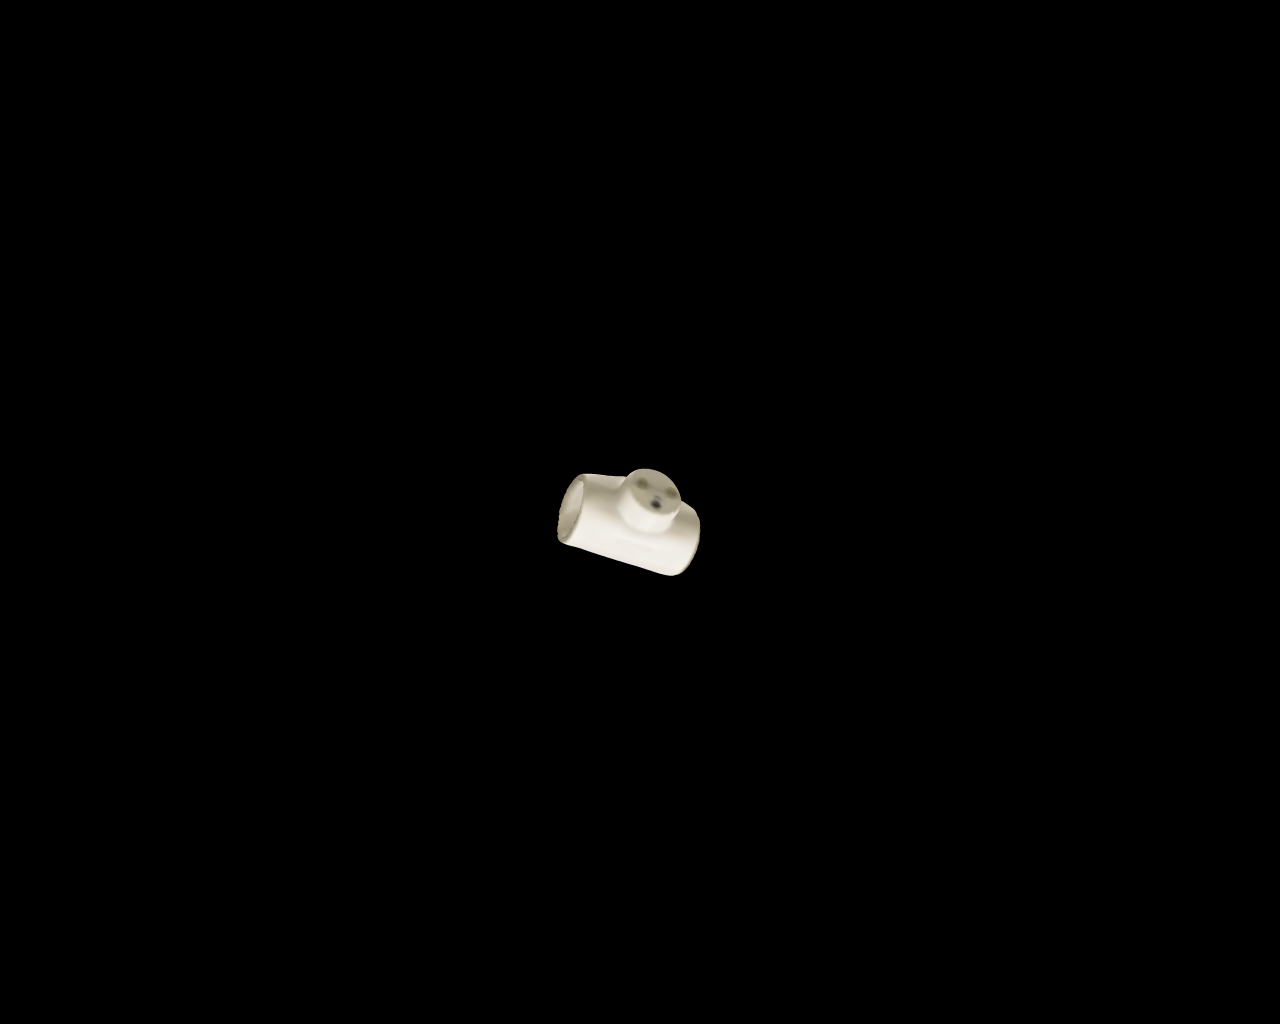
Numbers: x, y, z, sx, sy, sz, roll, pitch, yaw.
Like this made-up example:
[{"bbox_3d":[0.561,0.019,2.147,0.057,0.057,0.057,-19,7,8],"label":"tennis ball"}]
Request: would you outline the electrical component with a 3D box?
[{"bbox_3d":[0.001,-0.003,0.650,0.077,0.043,0.079,18,-44,-19],"label":"electrical component"}]
